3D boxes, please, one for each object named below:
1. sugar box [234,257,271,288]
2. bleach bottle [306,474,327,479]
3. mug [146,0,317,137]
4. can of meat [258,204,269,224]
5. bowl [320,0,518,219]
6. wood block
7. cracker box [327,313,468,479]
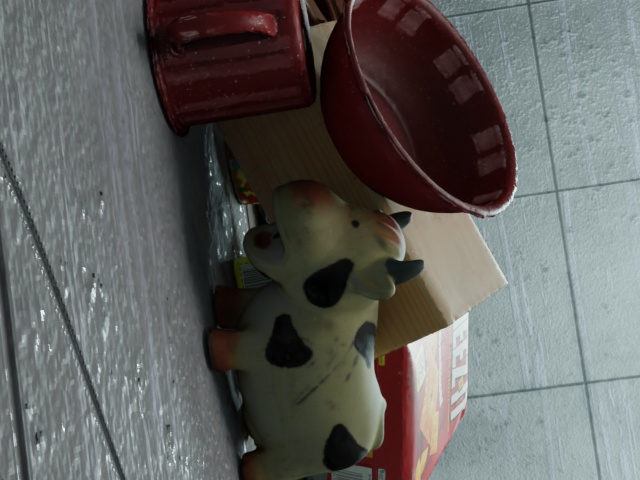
[{"bbox_3d":[-0.025,0.058,0.802,0.176,0.048,0.093,53,28,-85],"label":"sugar box"},{"bbox_3d":[0.027,0.228,1.019,0.250,0.068,0.102,63,20,-68],"label":"bleach bottle"},{"bbox_3d":[-0.049,-0.111,0.597,0.117,0.081,0.093,21,61,-84],"label":"mug"},{"bbox_3d":[-0.027,-0.055,0.897,0.102,0.057,0.084,-79,158,-76],"label":"can of meat"},{"bbox_3d":[0.050,-0.077,0.642,0.161,0.055,0.162,31,44,-36],"label":"bowl"},{"bbox_3d":[0.023,-0.033,0.709,0.090,0.091,0.206,-26,87,-51],"label":"wood block"},{"bbox_3d":[0.072,0.117,0.905,0.213,0.072,0.164,-37,130,-63],"label":"cracker box"}]
